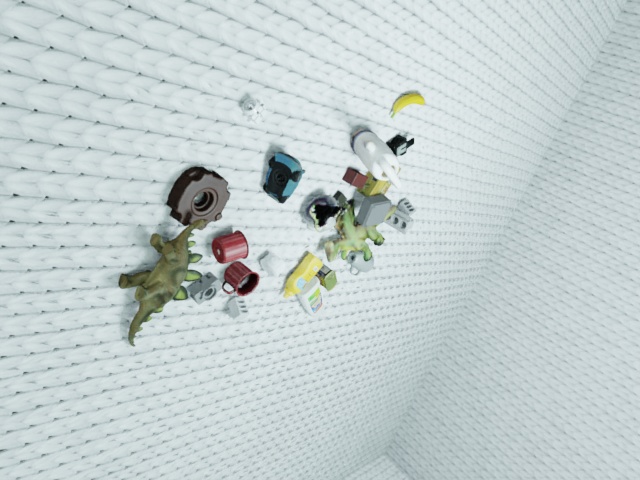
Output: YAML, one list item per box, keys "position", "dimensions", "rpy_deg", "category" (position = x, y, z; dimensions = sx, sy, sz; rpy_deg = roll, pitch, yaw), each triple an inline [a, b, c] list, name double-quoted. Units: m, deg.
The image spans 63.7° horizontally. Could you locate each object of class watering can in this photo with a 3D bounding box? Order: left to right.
- position: [0.183, -0.295, 1.737]
  dimensions: [0.103, 0.228, 0.343]
  rpy_deg: [-39, 146, 8]
  category: "watering can"

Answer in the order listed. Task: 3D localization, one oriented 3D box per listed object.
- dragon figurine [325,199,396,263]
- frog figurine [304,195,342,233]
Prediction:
- position: [0.152, -0.057, 2.015]
  dimensions: [0.416, 0.123, 0.238]
  rpy_deg: [-52, 138, -22]
  category: "dragon figurine"
- position: [0.006, -0.091, 1.818]
  dimensions: [0.138, 0.122, 0.159]
  rpy_deg: [-63, -178, -2]
  category: "frog figurine"
